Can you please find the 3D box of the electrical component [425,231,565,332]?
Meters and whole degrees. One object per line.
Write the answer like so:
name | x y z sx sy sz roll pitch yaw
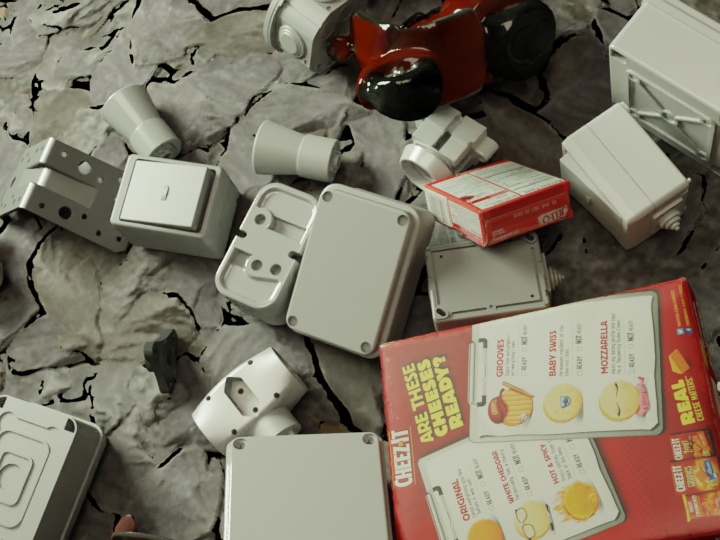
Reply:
electrical component | 0.099 0.016 0.773 0.096 0.061 0.061 -8 61 6

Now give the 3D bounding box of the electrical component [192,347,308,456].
electrical component | -0.070 0.110 0.790 0.077 0.043 0.079 -41 68 -3

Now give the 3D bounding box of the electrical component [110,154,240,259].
electrical component | -0.153 -0.052 0.851 0.096 0.061 0.061 9 74 12

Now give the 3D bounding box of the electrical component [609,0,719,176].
electrical component | 0.237 -0.130 0.767 0.109 0.108 0.056 38 86 21

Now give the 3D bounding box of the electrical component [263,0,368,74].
electrical component | -0.036 -0.204 0.870 0.051 0.080 0.080 39 83 16

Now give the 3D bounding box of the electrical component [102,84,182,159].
electrical component | -0.179 -0.116 0.893 0.044 0.044 0.065 -39 73 -2

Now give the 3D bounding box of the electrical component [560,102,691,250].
electrical component | 0.192 -0.060 0.779 0.061 0.061 0.096 -34 68 0

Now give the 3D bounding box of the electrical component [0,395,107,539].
electrical component | -0.249 0.159 0.807 0.078 0.057 0.113 15 76 17

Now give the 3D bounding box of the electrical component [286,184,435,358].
electrical component | 0.000 0.000 0.785 0.078 0.057 0.113 19 99 18

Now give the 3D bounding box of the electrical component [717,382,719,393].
electrical component | 0.264 0.113 0.715 0.081 0.042 0.063 35 84 21

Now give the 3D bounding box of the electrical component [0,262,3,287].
electrical component | -0.324 -0.007 0.887 0.066 0.048 0.055 -35 61 0

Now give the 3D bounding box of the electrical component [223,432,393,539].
electrical component | -0.035 0.168 0.724 0.109 0.056 0.108 -2 42 -3

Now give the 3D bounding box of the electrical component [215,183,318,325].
electrical component | -0.062 -0.010 0.820 0.054 0.059 0.095 22 78 19

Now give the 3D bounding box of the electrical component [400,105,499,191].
electrical component | 0.063 -0.091 0.828 0.066 0.048 0.055 35 75 20

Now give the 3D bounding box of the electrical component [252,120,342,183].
electrical component | -0.048 -0.092 0.856 0.065 0.044 0.044 12 75 11
